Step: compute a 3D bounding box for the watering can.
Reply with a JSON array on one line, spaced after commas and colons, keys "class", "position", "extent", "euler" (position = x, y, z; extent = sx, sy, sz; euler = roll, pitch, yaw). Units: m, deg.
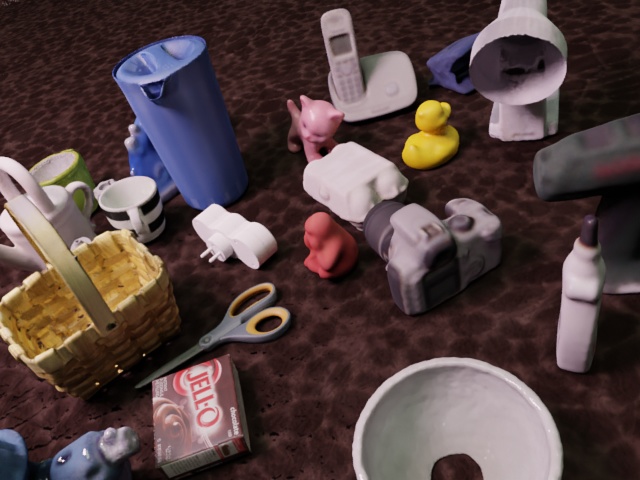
[{"class": "watering can", "position": [-0.399, -0.028, 0.806], "extent": [0.100, 0.194, 0.173], "euler": [-1, 44, 18]}]

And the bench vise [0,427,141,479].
[{"class": "bench vise", "position": [-0.278, 0.195, 0.502], "extent": [0.208, 0.220, 0.121], "euler": [-33, 44, -18]}]

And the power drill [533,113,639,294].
[{"class": "power drill", "position": [0.332, -0.042, 0.569], "extent": [0.229, 0.209, 0.075], "euler": [-5, 42, 13]}]

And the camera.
[{"class": "camera", "position": [0.122, -0.007, 0.682], "extent": [0.143, 0.101, 0.136], "euler": [-29, 42, -13]}]

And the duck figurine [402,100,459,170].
[{"class": "duck figurine", "position": [0.162, -0.163, 0.852], "extent": [0.077, 0.086, 0.105], "euler": [27, 57, 39]}]

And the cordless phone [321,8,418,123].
[{"class": "cordless phone", "position": [0.079, -0.298, 0.952], "extent": [0.147, 0.185, 0.094], "euler": [-16, 41, 1]}]

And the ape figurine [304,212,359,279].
[{"class": "ape figurine", "position": [0.007, 0.003, 0.717], "extent": [0.076, 0.092, 0.078], "euler": [-9, 42, 9]}]

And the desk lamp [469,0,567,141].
[{"class": "desk lamp", "position": [0.282, -0.245, 0.805], "extent": [0.117, 0.214, 0.203], "euler": [3, 45, 21]}]

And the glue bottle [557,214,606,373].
[{"class": "glue bottle", "position": [0.243, 0.045, 0.530], "extent": [0.037, 0.173, 0.078], "euler": [5, 46, 24]}]

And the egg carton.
[{"class": "egg carton", "position": [0.046, -0.078, 0.809], "extent": [0.107, 0.069, 0.149], "euler": [-35, 44, -19]}]

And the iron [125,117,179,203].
[{"class": "iron", "position": [-0.265, -0.176, 0.965], "extent": [0.118, 0.142, 0.258], "euler": [3, 45, 21]}]

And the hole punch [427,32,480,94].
[{"class": "hole punch", "position": [0.245, -0.318, 0.991], "extent": [0.109, 0.091, 0.100], "euler": [-35, 44, -20]}]

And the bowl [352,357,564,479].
[{"class": "bowl", "position": [0.116, 0.188, 0.489], "extent": [0.167, 0.075, 0.167], "euler": [-9, 42, 9]}]

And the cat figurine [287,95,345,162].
[{"class": "cat figurine", "position": [-0.012, -0.186, 0.911], "extent": [0.067, 0.118, 0.127], "euler": [-34, 44, -19]}]
